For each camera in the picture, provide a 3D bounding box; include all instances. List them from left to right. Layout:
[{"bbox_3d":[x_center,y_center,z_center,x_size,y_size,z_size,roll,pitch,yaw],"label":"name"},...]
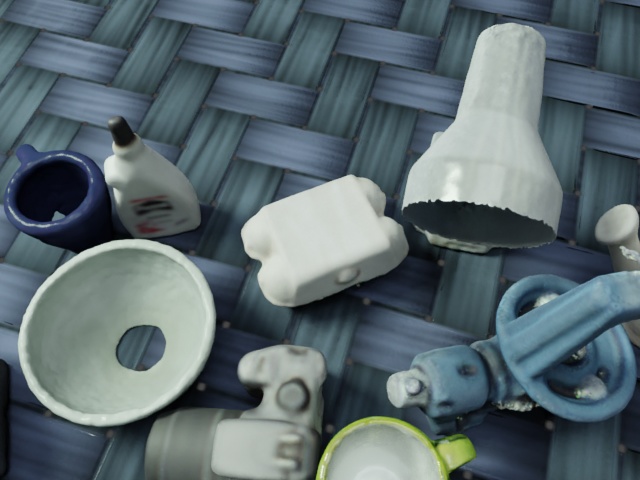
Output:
[{"bbox_3d":[-0.066,0.156,0.465,0.136,0.101,0.143,4,63,3],"label":"camera"}]

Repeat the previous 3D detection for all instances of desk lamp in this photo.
[{"bbox_3d":[0.142,-0.067,0.512,0.118,0.213,0.203,12,64,7],"label":"desk lamp"}]

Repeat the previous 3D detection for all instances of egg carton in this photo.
[{"bbox_3d":[0.005,0.002,0.560,0.150,0.069,0.107,-22,65,-10],"label":"egg carton"}]

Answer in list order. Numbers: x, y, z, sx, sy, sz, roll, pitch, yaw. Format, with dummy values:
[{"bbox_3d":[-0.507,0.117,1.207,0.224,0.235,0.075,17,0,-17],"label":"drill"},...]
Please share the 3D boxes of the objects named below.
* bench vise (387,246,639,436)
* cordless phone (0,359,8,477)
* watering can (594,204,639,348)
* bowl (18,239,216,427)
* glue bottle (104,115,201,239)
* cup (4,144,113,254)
[{"bbox_3d":[0.163,0.092,0.427,0.207,0.220,0.121,-30,66,-13],"label":"bench vise"},{"bbox_3d":[-0.326,0.127,0.436,0.094,0.185,0.147,-17,64,-7],"label":"cordless phone"},{"bbox_3d":[0.320,0.022,0.475,0.173,0.194,0.101,0,63,1],"label":"watering can"},{"bbox_3d":[-0.170,0.088,0.516,0.167,0.075,0.167,0,63,1],"label":"bowl"},{"bbox_3d":[-0.164,-0.057,0.534,0.078,0.173,0.037,-14,63,-6],"label":"glue bottle"},{"bbox_3d":[-0.253,-0.035,0.568,0.092,0.095,0.117,-38,68,-17],"label":"cup"}]
